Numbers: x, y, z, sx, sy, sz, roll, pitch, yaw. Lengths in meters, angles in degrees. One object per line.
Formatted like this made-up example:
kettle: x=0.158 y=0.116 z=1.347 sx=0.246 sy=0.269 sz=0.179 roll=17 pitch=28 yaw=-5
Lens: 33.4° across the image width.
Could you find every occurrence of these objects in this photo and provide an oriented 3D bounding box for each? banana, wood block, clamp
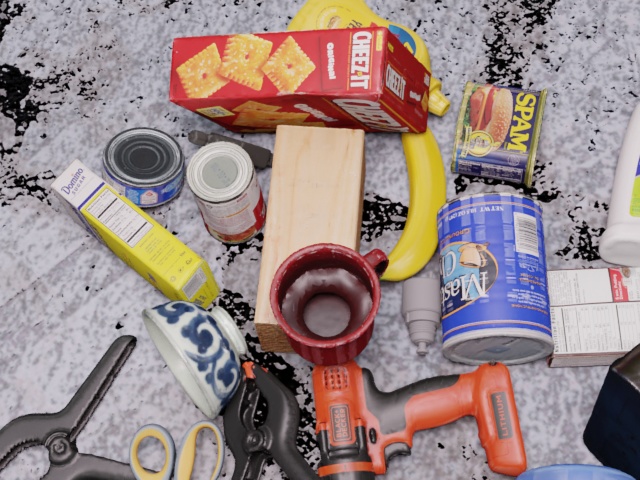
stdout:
banana: x=0.096 y=-0.037 z=1.073 sx=0.069 sy=0.037 sz=0.197 roll=25 pitch=65 yaw=-21
wood block: x=-0.006 y=0.001 z=1.045 sx=0.090 sy=0.091 sz=0.206 roll=4 pitch=67 yaw=5
clamp: x=-0.042 y=0.191 z=0.978 sx=0.120 sy=0.039 sz=0.171 roll=-13 pitch=62 yaw=21
clamp: x=-0.233 y=0.205 z=1.005 sx=0.210 sy=0.036 sz=0.165 roll=-29 pitch=70 yaw=-9

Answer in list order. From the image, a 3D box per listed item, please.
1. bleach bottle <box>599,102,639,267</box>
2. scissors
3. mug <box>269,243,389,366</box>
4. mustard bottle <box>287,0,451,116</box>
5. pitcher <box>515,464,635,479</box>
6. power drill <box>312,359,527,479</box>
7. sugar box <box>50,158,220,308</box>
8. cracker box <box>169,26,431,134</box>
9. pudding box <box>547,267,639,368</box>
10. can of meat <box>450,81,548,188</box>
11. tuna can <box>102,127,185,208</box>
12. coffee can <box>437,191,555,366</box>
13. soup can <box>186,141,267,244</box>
bleach bottle: x=0.345 y=-0.094 z=1.075 sx=0.102 sy=0.068 sz=0.250 roll=10 pitch=66 yaw=7
scissors: x=-0.147 y=0.255 z=0.967 sx=0.096 sy=0.016 sz=0.201 roll=19 pitch=80 yaw=4
mug: x=0.015 y=0.052 z=0.926 sx=0.093 sy=0.081 sz=0.117 roll=42 pitch=75 yaw=18
mustard bottle: x=0.059 y=-0.191 z=1.139 sx=0.192 sy=0.058 sz=0.096 roll=38 pitch=81 yaw=17
pitcher: x=0.222 y=0.312 z=0.871 sx=0.149 sy=0.145 sz=0.243 roll=3 pitch=64 yaw=4
power drill: x=0.089 y=0.189 z=0.975 sx=0.187 sy=0.057 sz=0.184 roll=-7 pitch=72 yaw=0
sugar box: x=-0.183 y=0.000 z=1.058 sx=0.176 sy=0.093 sz=0.048 roll=34 pitch=74 yaw=18
cracker box: x=-0.015 y=-0.149 z=1.042 sx=0.214 sy=0.164 sz=0.072 roll=2 pitch=85 yaw=21
pudding box: x=0.270 y=0.073 z=1.021 sx=0.113 sy=0.039 sz=0.090 roll=-3 pitch=67 yaw=5
can of meat: x=0.184 y=-0.111 z=1.097 sx=0.084 sy=0.057 sz=0.102 roll=10 pitch=67 yaw=11
tuna can: x=-0.183 y=-0.077 z=1.109 sx=0.086 sy=0.034 sz=0.086 roll=5 pitch=52 yaw=-7
coffee can: x=0.164 y=0.038 z=1.007 sx=0.103 sy=0.103 sz=0.140 roll=-1 pitch=68 yaw=4
soup can: x=-0.092 y=-0.046 z=1.065 sx=0.068 sy=0.102 sz=0.068 roll=-2 pitch=67 yaw=4
